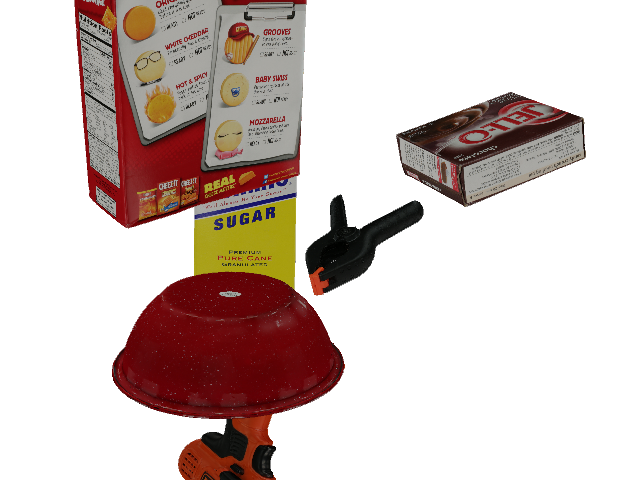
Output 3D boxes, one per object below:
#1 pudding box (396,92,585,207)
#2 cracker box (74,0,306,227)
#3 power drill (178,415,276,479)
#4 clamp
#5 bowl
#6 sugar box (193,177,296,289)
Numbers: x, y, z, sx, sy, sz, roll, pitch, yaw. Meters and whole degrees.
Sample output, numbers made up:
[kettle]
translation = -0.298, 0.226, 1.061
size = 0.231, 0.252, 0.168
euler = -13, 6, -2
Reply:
[pudding box]
translation = 0.128, -0.071, 0.806
size = 0.113, 0.039, 0.090
euler = -24, 28, -18
[cracker box]
translation = -0.094, -0.134, 0.787
size = 0.163, 0.214, 0.072
euler = -20, 35, -34
[power drill]
translation = -0.046, 0.182, 0.984
size = 0.057, 0.188, 0.185
euler = 14, 11, -47
[clamp]
translation = 0.044, 0.000, 1.216
size = 0.120, 0.039, 0.171
euler = -5, 36, 28
[bowl]
translation = -0.063, 0.062, 0.735
size = 0.162, 0.055, 0.162
euler = 1, 18, 0
[sugar box]
translation = -0.068, 0.000, 0.962
size = 0.093, 0.176, 0.048
euler = -1, 14, -5
